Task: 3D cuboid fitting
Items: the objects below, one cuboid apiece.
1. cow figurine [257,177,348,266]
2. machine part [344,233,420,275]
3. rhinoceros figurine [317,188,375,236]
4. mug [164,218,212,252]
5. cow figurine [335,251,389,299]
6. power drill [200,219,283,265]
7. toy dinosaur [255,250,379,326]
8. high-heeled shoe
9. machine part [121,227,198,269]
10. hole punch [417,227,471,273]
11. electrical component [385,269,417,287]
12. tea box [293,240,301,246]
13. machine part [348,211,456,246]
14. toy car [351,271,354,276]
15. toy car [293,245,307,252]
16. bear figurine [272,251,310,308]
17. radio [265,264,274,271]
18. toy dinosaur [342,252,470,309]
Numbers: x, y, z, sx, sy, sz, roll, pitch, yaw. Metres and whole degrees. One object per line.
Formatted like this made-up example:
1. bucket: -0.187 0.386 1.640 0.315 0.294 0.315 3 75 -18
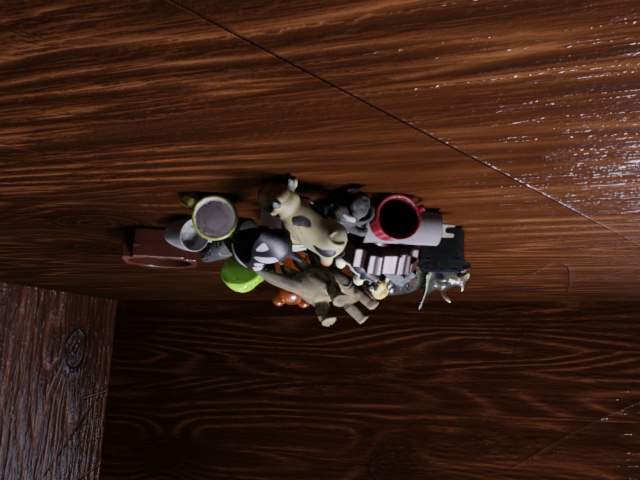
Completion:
1. cow figurine: -0.034 -0.039 1.010 0.195 0.085 0.127 36 160 -1
2. machine part: 0.141 0.015 1.237 0.179 0.056 0.179 4 -150 -2
3. rhinoceros figurine: 0.047 -0.057 1.092 0.112 0.073 0.190 23 165 -24
4. mug: -0.329 -0.015 1.335 0.107 0.080 0.109 7 179 42
5. cow figurine: 0.122 0.079 1.360 0.167 0.068 0.098 44 160 -6
6. power drill: -0.183 0.014 1.405 0.207 0.086 0.232 13 153 -27
7. toy dinosaur: -0.002 0.118 1.372 0.471 0.199 0.105 18 115 -49
8. high-heeled shoe: -0.143 0.002 1.049 0.249 0.086 0.145 9 164 38
9. machine part: -0.443 0.024 1.501 0.201 0.087 0.201 6 167 -11
10. hole punch: 0.303 0.026 1.360 0.142 0.115 0.092 2 176 1
11. electrical component: 0.183 0.050 1.346 0.115 0.134 0.058 39 117 -15
12. tea box: -0.046 -0.027 1.244 0.170 0.068 0.098 1 167 0
13. machine part: 0.178 -0.029 1.183 0.243 0.079 0.079 3 168 -3
14. toy car: 0.177 0.074 1.630 0.162 0.109 0.103 5 -172 26
15. toy car: -0.003 -0.004 1.335 0.202 0.056 0.073 -4 169 -10
16. bear figurine: -0.084 0.100 1.551 0.120 0.195 0.132 1 169 -10
17. radio: -0.134 0.078 1.744 0.230 0.073 0.131 -9 165 42
18. toy dinosaur: 0.197 0.090 1.475 0.405 0.192 0.131 4 166 -16
